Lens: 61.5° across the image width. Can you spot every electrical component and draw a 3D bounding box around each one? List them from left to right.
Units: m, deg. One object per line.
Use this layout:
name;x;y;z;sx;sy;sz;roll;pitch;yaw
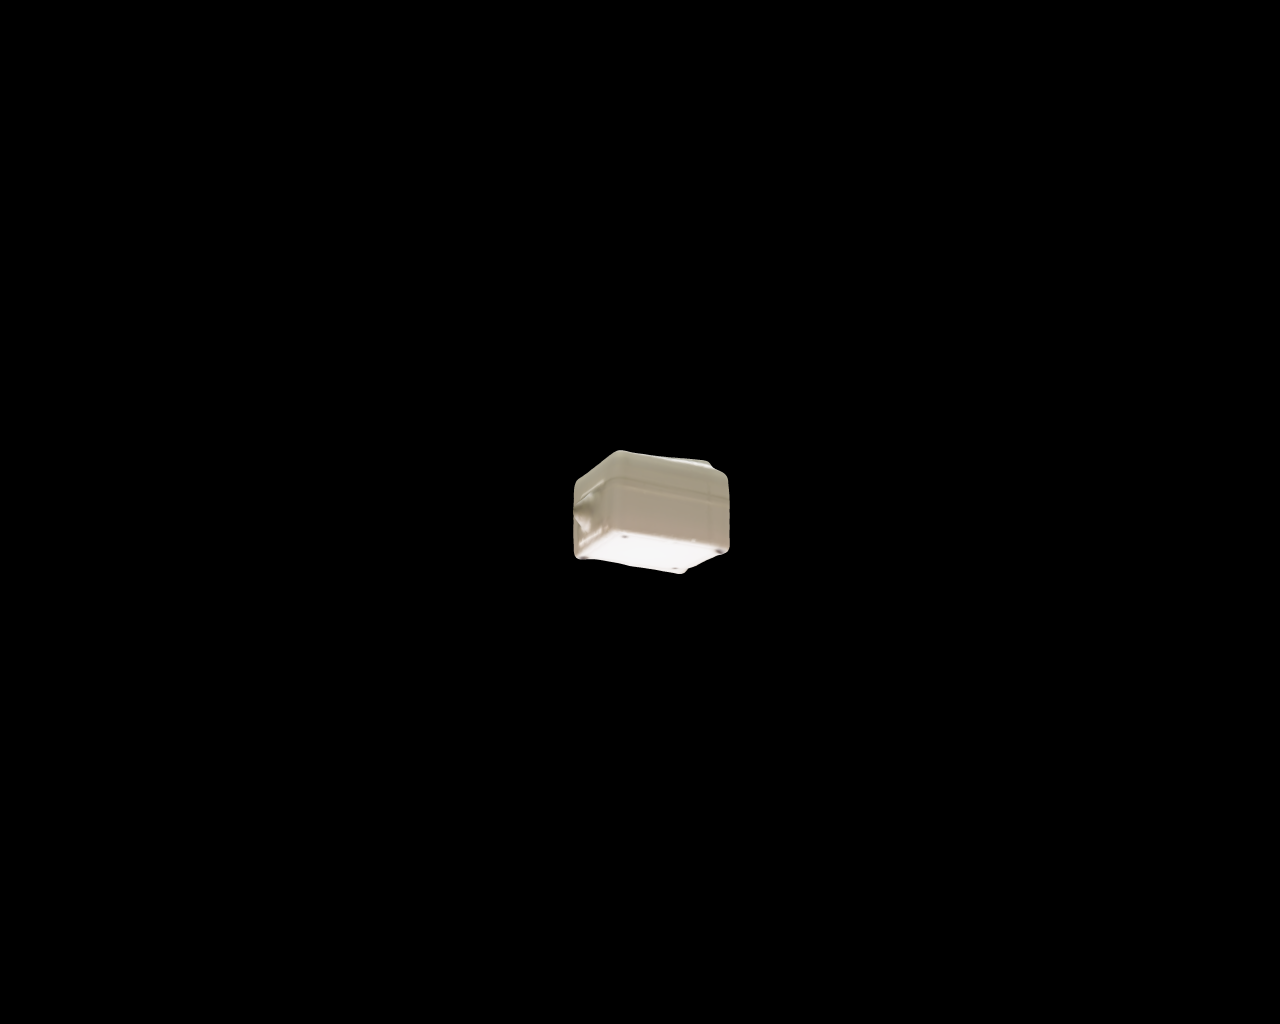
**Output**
electrical component;0.001;-0.003;0.650;0.096;0.061;0.061;11;-23;-27
